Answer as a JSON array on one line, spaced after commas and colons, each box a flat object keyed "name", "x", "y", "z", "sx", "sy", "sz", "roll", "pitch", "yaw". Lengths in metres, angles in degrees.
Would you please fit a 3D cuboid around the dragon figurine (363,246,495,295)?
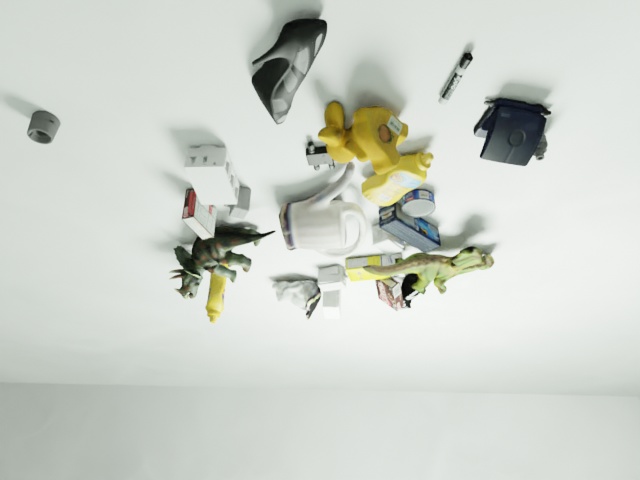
[{"name": "dragon figurine", "x": 0.342, "y": 0.061, "z": 1.459, "sx": 0.410, "sy": 0.124, "sz": 0.239, "roll": 5, "pitch": 152, "yaw": -38}]

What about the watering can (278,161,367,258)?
[{"name": "watering can", "x": 0.004, "y": -0.065, "z": 1.300, "sx": 0.224, "sy": 0.106, "sz": 0.339, "roll": -2, "pitch": 139, "yaw": 6}]

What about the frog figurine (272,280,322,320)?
[{"name": "frog figurine", "x": -0.080, "y": 0.176, "z": 1.744, "sx": 0.161, "sy": 0.124, "sz": 0.135, "roll": 32, "pitch": 165, "yaw": 19}]
